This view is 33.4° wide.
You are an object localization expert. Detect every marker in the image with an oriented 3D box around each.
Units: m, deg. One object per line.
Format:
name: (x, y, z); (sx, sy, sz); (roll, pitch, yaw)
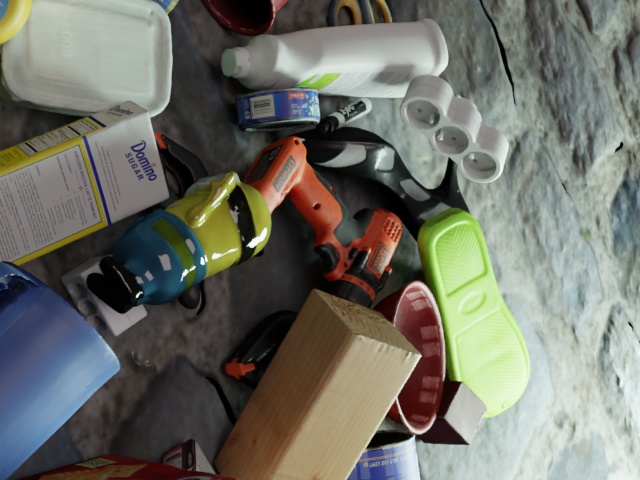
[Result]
marker: (0.026, -0.134, 1.158); (0.121, 0.020, 0.020); (-38, 109, -60)

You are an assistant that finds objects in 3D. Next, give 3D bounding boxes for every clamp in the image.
clamp: (-0.121, -0.029, 1.055); (0.120, 0.039, 0.171); (-30, 103, -50)
clamp: (-0.005, 0.126, 1.123); (0.209, 0.036, 0.164); (-18, 95, -41)

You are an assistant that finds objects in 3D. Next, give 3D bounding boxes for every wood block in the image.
wood block: (-0.005, 0.164, 1.026); (0.090, 0.090, 0.206); (22, 104, -34)

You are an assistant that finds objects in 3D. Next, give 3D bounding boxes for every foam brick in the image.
foam brick: (0.138, 0.194, 1.197); (0.051, 0.078, 0.053); (46, 60, -22)

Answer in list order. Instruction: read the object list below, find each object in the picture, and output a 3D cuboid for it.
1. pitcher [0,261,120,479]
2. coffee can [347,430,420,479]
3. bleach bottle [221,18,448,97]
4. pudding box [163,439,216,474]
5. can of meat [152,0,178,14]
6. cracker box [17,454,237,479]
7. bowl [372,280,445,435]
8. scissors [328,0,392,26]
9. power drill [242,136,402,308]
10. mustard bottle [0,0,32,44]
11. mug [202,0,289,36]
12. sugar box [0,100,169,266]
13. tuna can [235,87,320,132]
pitcher: (-0.288, 0.136, 0.839); (0.149, 0.145, 0.242); (48, 66, -15)
coffee can: (0.057, 0.277, 1.111); (0.102, 0.103, 0.140); (-7, 89, -37)
bleach bottle: (0.012, -0.192, 1.132); (0.250, 0.103, 0.068); (-7, 73, -37)
pudding box: (-0.105, 0.254, 0.998); (0.039, 0.090, 0.113); (-28, 105, -1)
can of meat: (-0.170, -0.274, 1.034); (0.083, 0.058, 0.102); (37, 64, -30)
cracker box: (-0.184, 0.232, 0.864); (0.163, 0.214, 0.072); (-10, 91, -37)
bowl: (0.081, 0.123, 1.124); (0.161, 0.055, 0.162); (12, 77, -63)
scissors: (0.026, -0.307, 1.211); (0.096, 0.016, 0.202); (-31, 103, -35)
power drill: (-0.007, 0.001, 1.091); (0.187, 0.058, 0.184); (45, 52, -25)
mustard bottle: (-0.297, -0.198, 0.879); (0.191, 0.058, 0.096); (-41, 92, -6)
mug: (-0.072, -0.279, 1.088); (0.117, 0.093, 0.081); (54, 52, -23)
sugar box: (-0.226, -0.048, 0.937); (0.176, 0.048, 0.093); (-28, 126, -28)
tuna can: (-0.043, -0.133, 1.094); (0.085, 0.086, 0.034); (-6, 90, -37)
